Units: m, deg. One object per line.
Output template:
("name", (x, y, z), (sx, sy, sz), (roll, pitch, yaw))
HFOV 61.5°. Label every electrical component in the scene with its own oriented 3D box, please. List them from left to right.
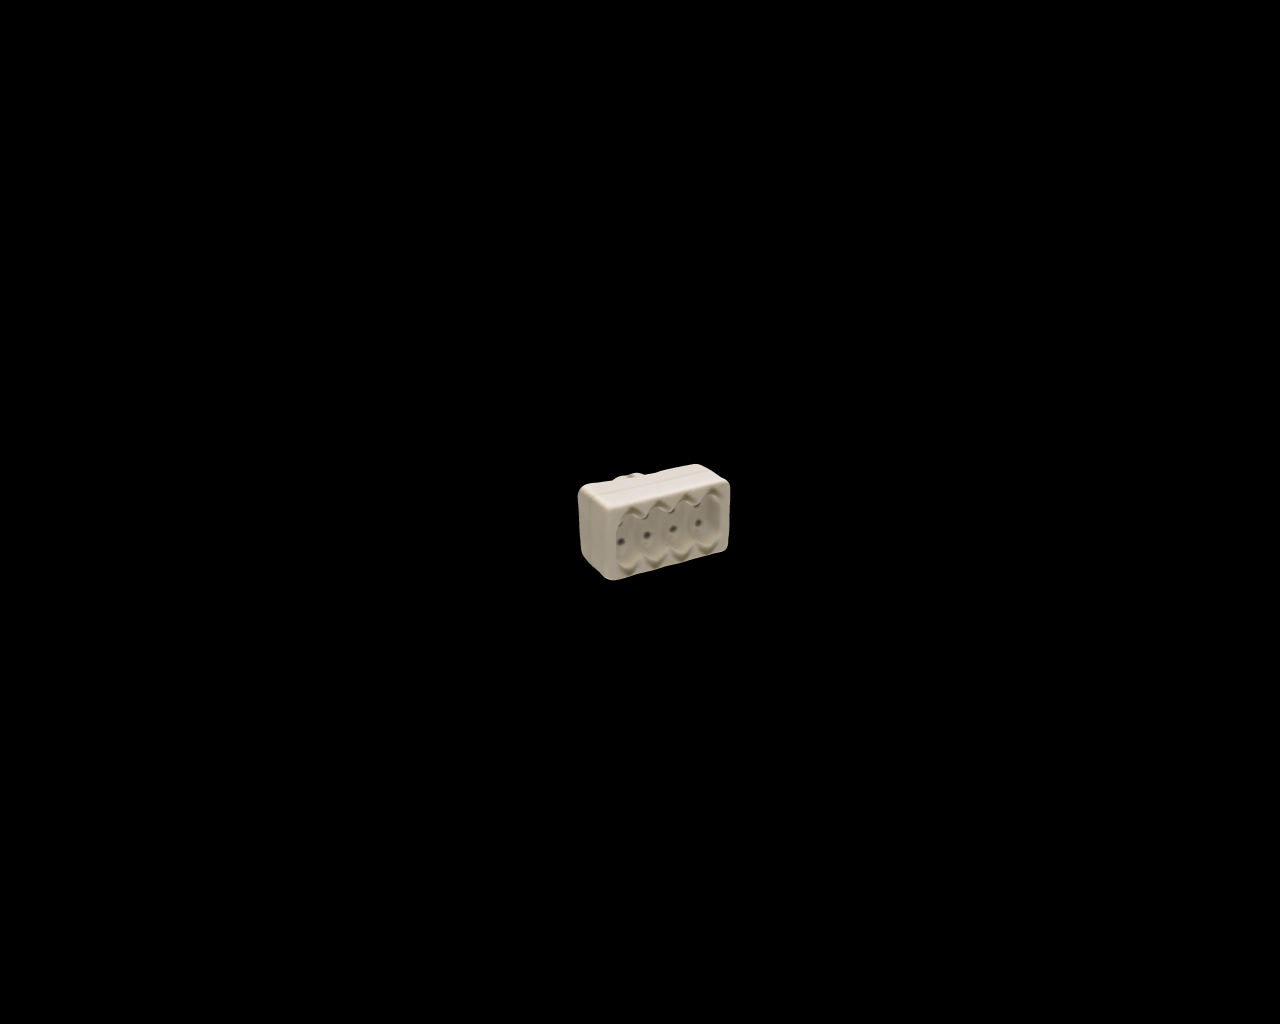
("electrical component", (0.001, -0.003, 0.650), (0.083, 0.047, 0.076), (-12, 28, -25))
